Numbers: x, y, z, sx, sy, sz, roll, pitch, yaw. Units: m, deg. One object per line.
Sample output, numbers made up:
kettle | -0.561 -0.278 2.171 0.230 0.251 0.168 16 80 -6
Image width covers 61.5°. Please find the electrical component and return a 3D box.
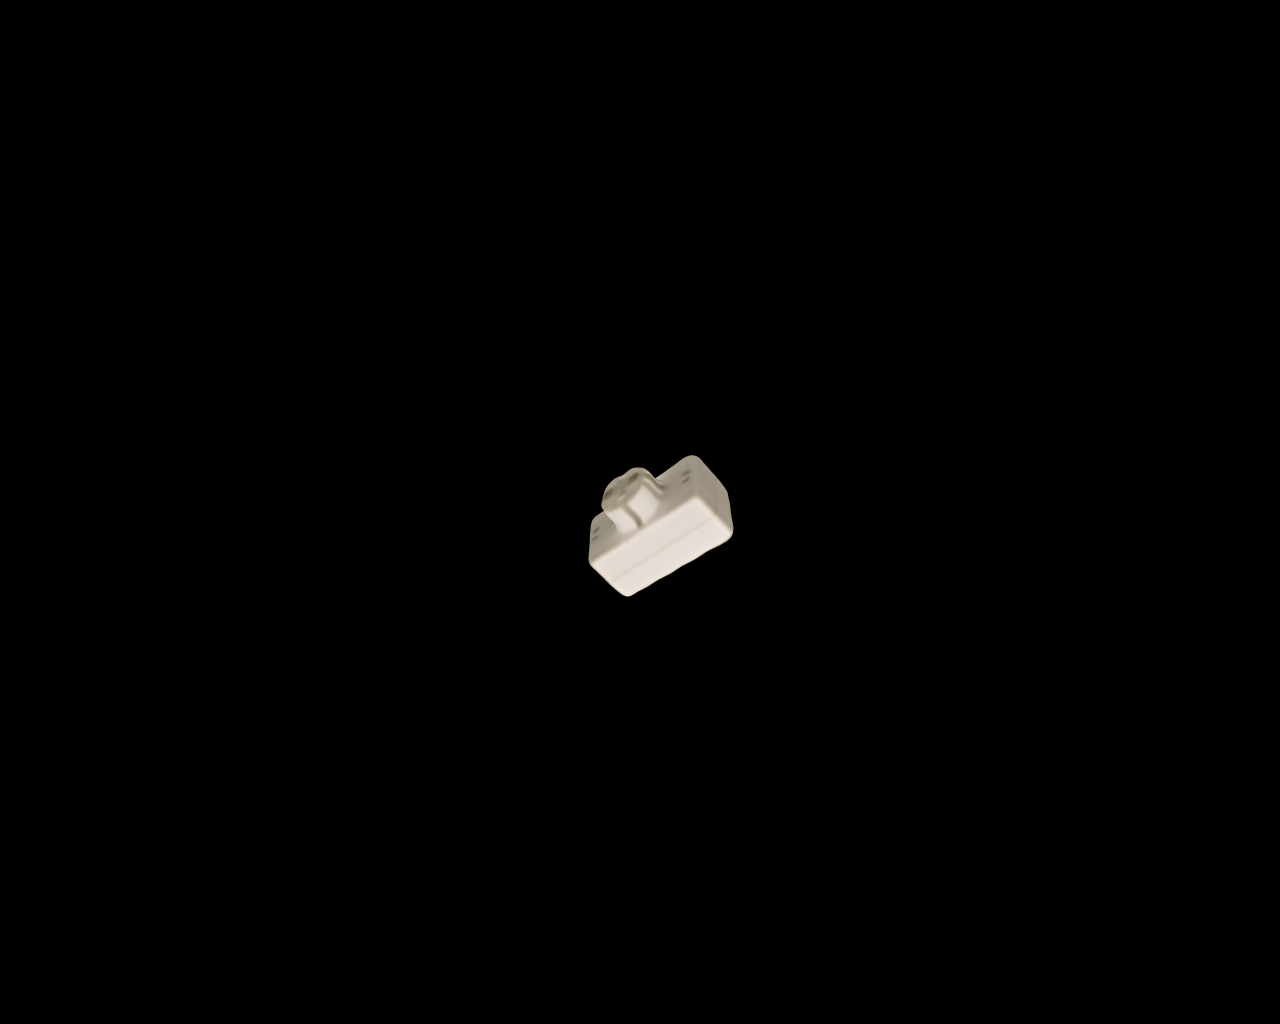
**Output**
electrical component | 0.001 -0.003 0.650 0.083 0.075 0.047 -33 29 21
